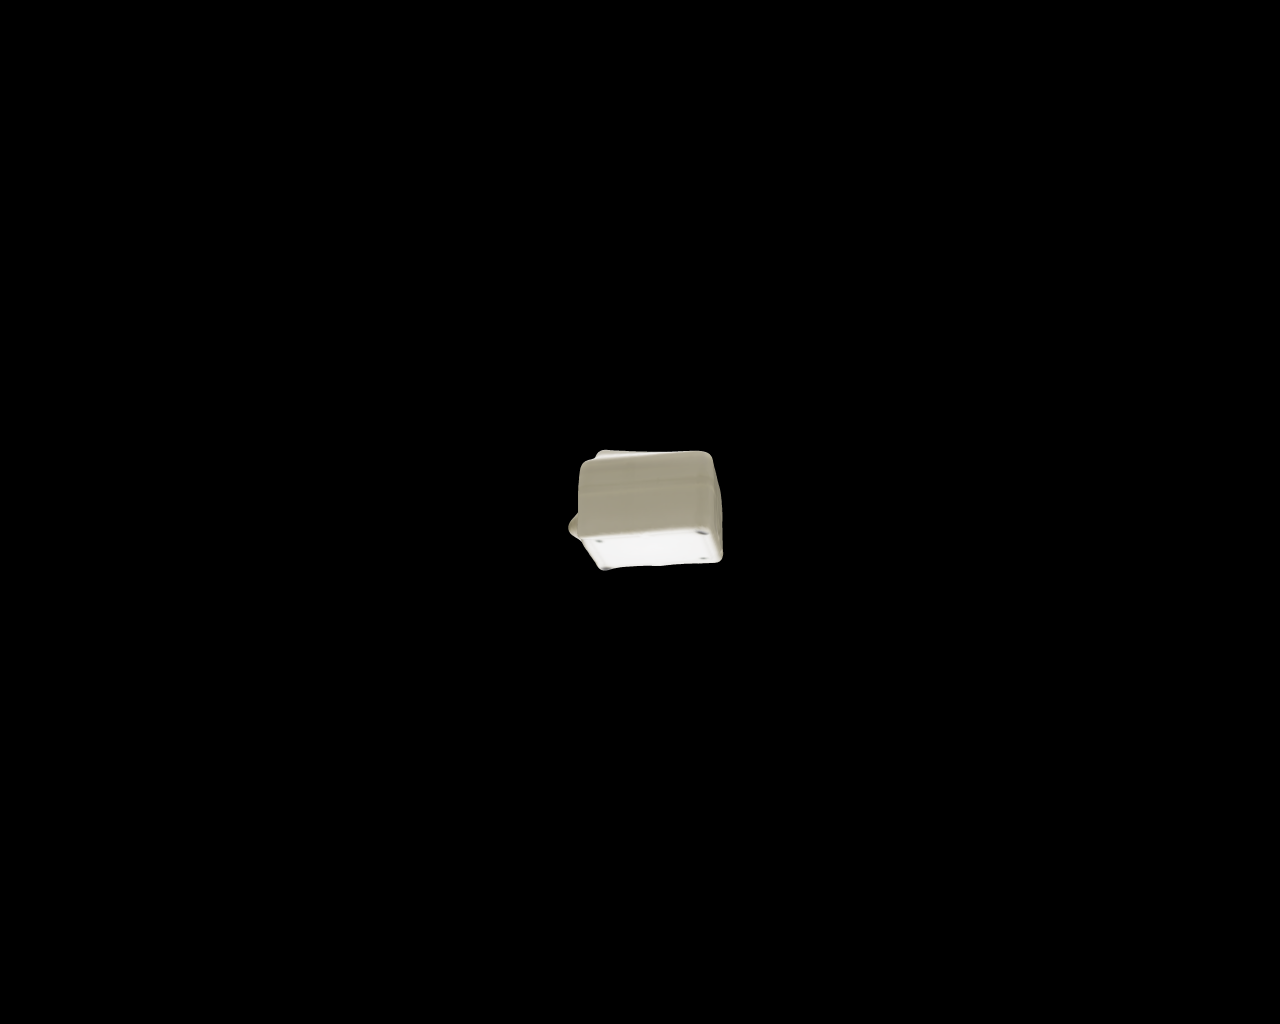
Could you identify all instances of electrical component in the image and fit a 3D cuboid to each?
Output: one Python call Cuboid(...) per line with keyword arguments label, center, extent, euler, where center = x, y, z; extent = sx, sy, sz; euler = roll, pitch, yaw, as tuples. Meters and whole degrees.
Cuboid(label="electrical component", center=(0.001, -0.003, 0.650), extent=(0.096, 0.061, 0.061), euler=(-4, -24, 9))
